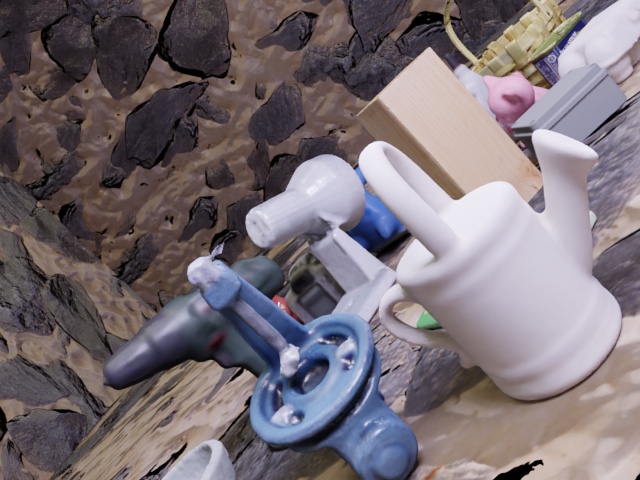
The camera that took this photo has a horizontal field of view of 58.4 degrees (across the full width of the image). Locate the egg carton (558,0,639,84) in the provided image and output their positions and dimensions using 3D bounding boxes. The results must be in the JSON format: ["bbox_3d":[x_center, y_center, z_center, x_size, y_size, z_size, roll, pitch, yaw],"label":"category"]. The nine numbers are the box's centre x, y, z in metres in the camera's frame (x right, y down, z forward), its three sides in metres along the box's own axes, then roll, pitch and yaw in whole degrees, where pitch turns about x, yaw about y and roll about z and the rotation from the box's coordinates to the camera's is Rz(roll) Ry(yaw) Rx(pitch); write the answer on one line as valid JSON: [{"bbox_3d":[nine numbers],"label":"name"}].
[{"bbox_3d":[0.390,-0.262,0.764,0.150,0.069,0.107,-47,8,-18],"label":"egg carton"}]

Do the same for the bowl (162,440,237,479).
[{"bbox_3d":[-0.134,0.287,0.564,0.167,0.075,0.167,-43,8,8],"label":"bowl"}]

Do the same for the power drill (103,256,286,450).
[{"bbox_3d":[-0.096,0.137,0.661,0.230,0.208,0.075,-49,9,-31],"label":"power drill"}]

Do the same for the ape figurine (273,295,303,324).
[{"bbox_3d":[-0.076,0.131,1.029,0.076,0.092,0.077,-48,9,-22],"label":"ape figurine"}]

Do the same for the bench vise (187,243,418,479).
[{"bbox_3d":[-0.034,0.102,0.482,0.122,0.220,0.207,-48,9,-25],"label":"bench vise"}]

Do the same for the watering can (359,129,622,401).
[{"bbox_3d":[0.105,0.001,0.386,0.173,0.194,0.101,-44,8,1],"label":"watering can"}]

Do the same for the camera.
[{"bbox_3d":[0.012,0.053,0.948,0.143,0.101,0.137,-42,8,18],"label":"camera"}]

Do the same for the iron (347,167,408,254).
[{"bbox_3d":[0.115,-0.088,1.010,0.118,0.141,0.259,-37,11,45],"label":"iron"}]

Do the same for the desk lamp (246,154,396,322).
[{"bbox_3d":[0.007,0.003,0.815,0.117,0.213,0.203,-36,12,47],"label":"desk lamp"}]

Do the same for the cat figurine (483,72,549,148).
[{"bbox_3d":[0.283,-0.201,0.815,0.067,0.118,0.128,-37,11,44],"label":"cat figurine"}]

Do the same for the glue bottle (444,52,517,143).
[{"bbox_3d":[0.252,-0.224,0.894,0.078,0.173,0.037,-49,9,-29],"label":"glue bottle"}]
